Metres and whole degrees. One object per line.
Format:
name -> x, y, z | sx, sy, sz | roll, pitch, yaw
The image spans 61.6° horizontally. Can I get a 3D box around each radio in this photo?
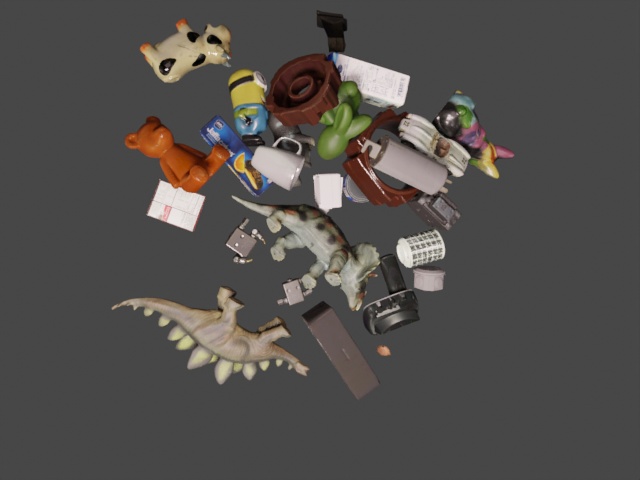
radio -> 0.047, 0.262, 1.308 | 0.073, 0.131, 0.229 | -33, 101, -9

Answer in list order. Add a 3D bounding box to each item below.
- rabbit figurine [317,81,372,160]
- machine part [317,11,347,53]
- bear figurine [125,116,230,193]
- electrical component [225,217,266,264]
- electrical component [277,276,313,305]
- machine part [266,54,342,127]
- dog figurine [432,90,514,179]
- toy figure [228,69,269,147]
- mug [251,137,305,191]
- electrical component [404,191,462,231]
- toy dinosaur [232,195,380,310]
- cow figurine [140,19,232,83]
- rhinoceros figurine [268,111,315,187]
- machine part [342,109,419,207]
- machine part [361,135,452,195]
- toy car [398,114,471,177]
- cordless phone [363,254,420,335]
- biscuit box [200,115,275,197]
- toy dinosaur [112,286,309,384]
rabbit figurine -> 0.049, -0.269, 1.242 | 0.121, 0.159, 0.170 | 16, 77, -34
machine part -> 0.032, -0.492, 1.260 | 0.084, 0.039, 0.139 | 9, 51, -18
bear figurine -> -0.318, -0.200, 1.185 | 0.195, 0.132, 0.120 | 47, 51, -11
electrical component -> -0.179, 0.007, 1.279 | 0.078, 0.045, 0.102 | 41, 85, -14
electrical component -> -0.067, 0.125, 1.327 | 0.094, 0.021, 0.063 | -20, 98, -10
machine part -> -0.035, -0.331, 1.193 | 0.179, 0.180, 0.056 | -51, 142, -5
dog figurine -> 0.381, -0.250, 1.328 | 0.219, 0.191, 0.108 | 35, 80, 2
toy figure -> -0.162, -0.303, 1.222 | 0.089, 0.082, 0.180 | 2, 79, -19
mug -> -0.094, -0.180, 1.202 | 0.107, 0.081, 0.109 | 23, 106, 1
electrical component -> 0.281, -0.080, 1.334 | 0.115, 0.134, 0.058 | 39, 85, -11
toy dinosaur -> -0.009, -0.005, 1.282 | 0.405, 0.131, 0.192 | 48, 43, -1
cow figurine -> -0.283, -0.420, 1.201 | 0.195, 0.085, 0.127 | -36, 95, -10
rhinoceros figurine -> -0.072, -0.221, 1.272 | 0.112, 0.073, 0.190 | -17, 98, -13
machine part -> 0.171, -0.197, 1.300 | 0.201, 0.087, 0.201 | -44, 103, -21
machine part -> 0.202, -0.169, 1.222 | 0.243, 0.079, 0.079 | 23, 89, -20
toy car -> 0.269, -0.222, 1.270 | 0.201, 0.056, 0.073 | 31, 72, -19
cordless phone -> 0.164, 0.137, 1.364 | 0.147, 0.089, 0.184 | -19, 87, -10
biscuit box -> -0.192, -0.194, 1.252 | 0.063, 0.059, 0.202 | -43, 102, -7
toy dinosaur -> -0.238, 0.216, 1.255 | 0.471, 0.105, 0.198 | 31, 91, -9
